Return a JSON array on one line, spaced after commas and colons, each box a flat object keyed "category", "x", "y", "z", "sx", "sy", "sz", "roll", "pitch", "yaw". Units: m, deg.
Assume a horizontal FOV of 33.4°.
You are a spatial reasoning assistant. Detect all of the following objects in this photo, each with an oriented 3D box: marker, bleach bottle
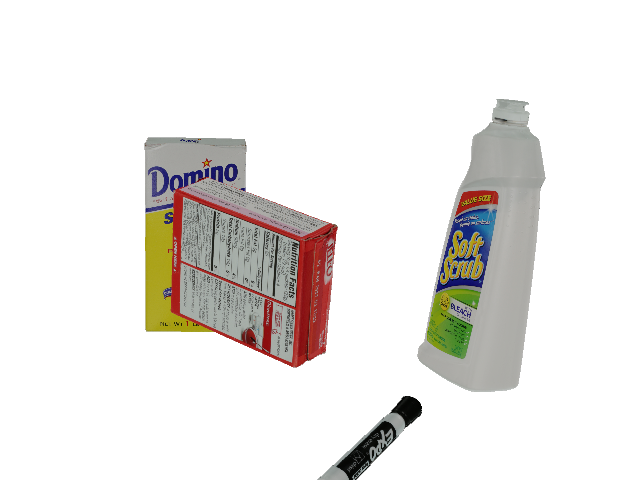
[{"category": "marker", "x": 0.038, "y": 0.146, "z": 0.765, "sx": 0.020, "sy": 0.020, "sz": 0.120, "roll": 0, "pitch": 23, "yaw": 38}, {"category": "bleach bottle", "x": 0.147, "y": 0.001, "z": 0.944, "sx": 0.068, "sy": 0.251, "sz": 0.103, "roll": 0, "pitch": 14, "yaw": -27}]

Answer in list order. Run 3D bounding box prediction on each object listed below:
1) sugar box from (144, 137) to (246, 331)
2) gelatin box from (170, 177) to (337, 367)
[{"category": "sugar box", "x": -0.115, "y": -0.005, "z": 0.982, "sx": 0.093, "sy": 0.176, "sz": 0.048, "roll": 0, "pitch": 14, "yaw": -5}, {"category": "gelatin box", "x": -0.036, "y": 0.015, "z": 0.550, "sx": 0.089, "sy": 0.073, "sz": 0.030, "roll": 20, "pitch": 29, "yaw": 30}]
